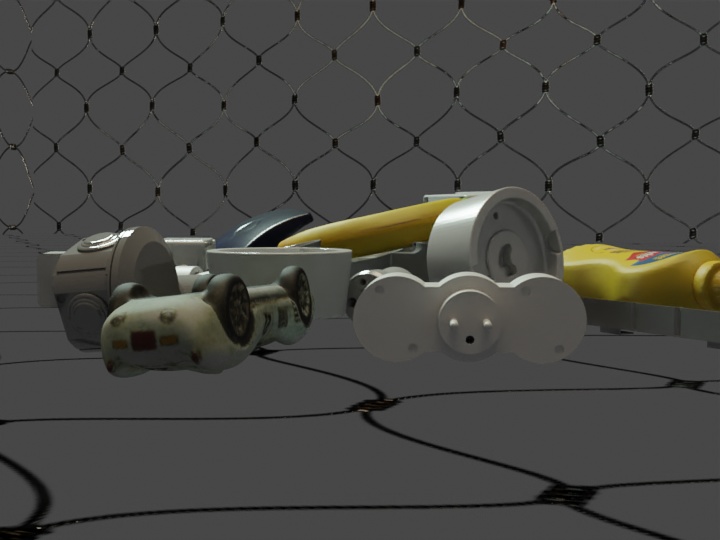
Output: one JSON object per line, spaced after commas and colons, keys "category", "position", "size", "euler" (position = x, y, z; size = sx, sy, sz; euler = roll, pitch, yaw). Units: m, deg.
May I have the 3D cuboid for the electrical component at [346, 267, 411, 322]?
{"category": "electrical component", "position": [0.017, 0.021, 0.837], "size": [0.045, 0.045, 0.055], "euler": [2, 4, 26]}

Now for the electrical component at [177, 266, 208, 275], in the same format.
{"category": "electrical component", "position": [-0.127, 0.019, 0.870], "size": [0.055, 0.045, 0.045], "euler": [0, 3, 15]}

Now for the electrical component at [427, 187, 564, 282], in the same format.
{"category": "electrical component", "position": [0.097, -0.006, 0.815], "size": [0.108, 0.108, 0.060], "euler": [-3, -2, -42]}

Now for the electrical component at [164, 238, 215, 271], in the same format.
{"category": "electrical component", "position": [-0.171, 0.002, 1.014], "size": [0.061, 0.061, 0.096], "euler": [0, 3, -2]}

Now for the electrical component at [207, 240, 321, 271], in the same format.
{"category": "electrical component", "position": [-0.083, 0.005, 0.934], "size": [0.099, 0.064, 0.099], "euler": [0, 4, 0]}

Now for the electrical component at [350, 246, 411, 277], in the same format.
{"category": "electrical component", "position": [0.000, 0.000, 1.027], "size": [0.099, 0.064, 0.099], "euler": [0, 4, 0]}

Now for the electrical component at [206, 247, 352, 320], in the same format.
{"category": "electrical component", "position": [-0.060, 0.015, 0.800], "size": [0.108, 0.060, 0.108], "euler": [0, 3, 0]}

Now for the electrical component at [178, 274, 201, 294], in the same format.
{"category": "electrical component", "position": [-0.144, 0.024, 0.812], "size": [0.040, 0.040, 0.078], "euler": [3, 4, 43]}

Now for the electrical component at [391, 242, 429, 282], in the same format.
{"category": "electrical component", "position": [0.102, 0.005, 0.972], "size": [0.089, 0.061, 0.150], "euler": [2, 4, 33]}

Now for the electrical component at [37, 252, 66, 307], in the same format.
{"category": "electrical component", "position": [-0.251, 0.008, 0.999], "size": [0.089, 0.050, 0.056], "euler": [0, 3, -8]}

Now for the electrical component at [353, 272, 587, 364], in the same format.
{"category": "electrical component", "position": [0.065, 0.029, 0.639], "size": [0.138, 0.052, 0.074], "euler": [0, 3, 4]}

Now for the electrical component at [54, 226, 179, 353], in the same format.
{"category": "electrical component", "position": [-0.150, 0.014, 0.675], "size": [0.051, 0.080, 0.080], "euler": [-5, 2, 17]}

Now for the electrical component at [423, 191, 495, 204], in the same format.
{"category": "electrical component", "position": [0.115, -0.029, 1.160], "size": [0.056, 0.108, 0.109], "euler": [-4, 5, -21]}
